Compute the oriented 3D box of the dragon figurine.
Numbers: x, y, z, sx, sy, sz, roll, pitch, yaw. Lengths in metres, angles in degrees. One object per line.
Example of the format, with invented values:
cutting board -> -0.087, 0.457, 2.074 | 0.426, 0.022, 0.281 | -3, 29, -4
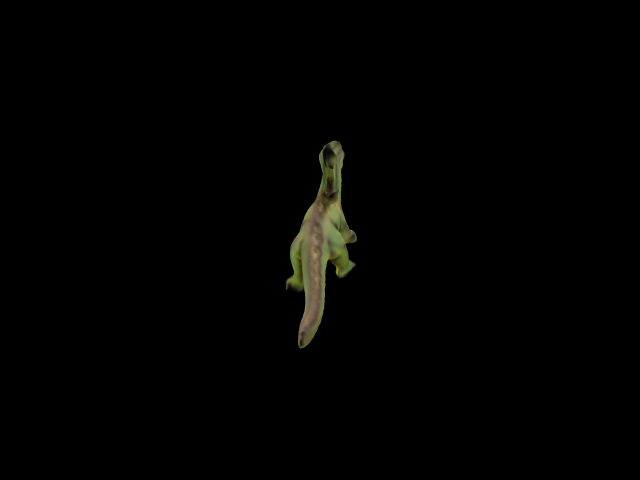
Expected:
dragon figurine -> 0.003, -0.043, 0.850 | 0.122, 0.238, 0.419 | 2, 29, 3
